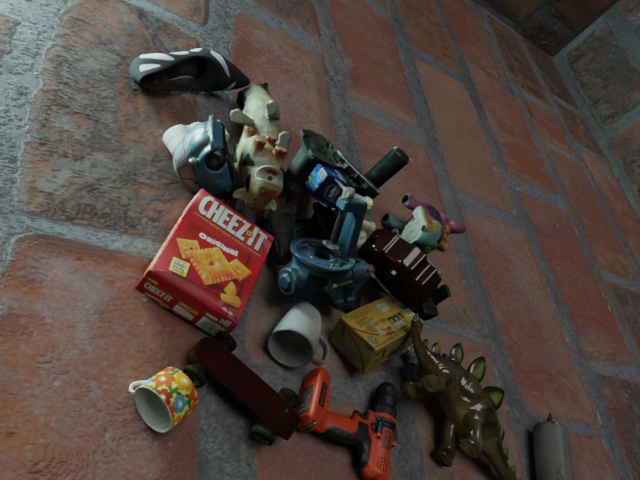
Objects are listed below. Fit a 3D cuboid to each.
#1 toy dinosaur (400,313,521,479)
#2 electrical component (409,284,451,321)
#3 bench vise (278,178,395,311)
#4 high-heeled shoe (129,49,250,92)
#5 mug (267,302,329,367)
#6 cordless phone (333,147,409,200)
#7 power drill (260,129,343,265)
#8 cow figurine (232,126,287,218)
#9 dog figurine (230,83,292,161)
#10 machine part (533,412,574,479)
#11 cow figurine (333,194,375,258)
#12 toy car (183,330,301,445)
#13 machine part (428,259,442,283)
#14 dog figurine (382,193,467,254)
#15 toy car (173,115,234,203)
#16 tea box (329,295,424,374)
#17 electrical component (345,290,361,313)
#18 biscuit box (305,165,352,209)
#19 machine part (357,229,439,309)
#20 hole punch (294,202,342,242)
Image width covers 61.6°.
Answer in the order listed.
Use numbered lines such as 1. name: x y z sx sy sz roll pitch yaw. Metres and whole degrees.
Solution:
1. toy dinosaur: 0.291 0.338 1.044 0.198 0.105 0.471 -36 102 -46
2. electrical component: 0.220 0.133 1.149 0.047 0.119 0.075 12 55 -36
3. bench vise: 0.037 0.019 0.964 0.223 0.240 0.129 2 26 -31
4. high-heeled shoe: -0.259 -0.335 1.105 0.249 0.086 0.145 5 35 -18
5. mug: -0.027 0.163 0.939 0.109 0.080 0.107 34 32 -7
6. cordless phone: 0.105 -0.172 1.236 0.146 0.184 0.089 44 45 -5
7. power drill: -0.044 -0.092 1.026 0.086 0.207 0.232 13 40 -29
8. cow figurine: -0.117 -0.126 0.999 0.085 0.127 0.195 15 20 -26
9. dog figurine: -0.124 -0.246 1.178 0.121 0.172 0.191 -3 25 -2
10. machine part: 0.501 0.483 1.153 0.079 0.079 0.243 36 42 -14
11. cow figurine: 0.067 -0.035 1.184 0.098 0.068 0.167 21 44 -20
12. toy car: -0.118 0.229 0.828 0.202 0.053 0.089 42 48 -3
13. machine part: 0.246 0.089 1.268 0.084 0.039 0.139 54 39 -1
14. dog figurine: 0.276 -0.018 1.317 0.219 0.108 0.192 21 30 -33
15. toy car: -0.216 -0.142 0.986 0.103 0.161 0.109 -6 49 -3
16. tea box: 0.112 0.177 1.038 0.169 0.068 0.098 -15 46 -45
17. electrical component: 0.062 0.118 1.095 0.094 0.021 0.063 30 43 -19
18. biscuit box: 0.005 -0.136 1.150 0.063 0.059 0.203 27 17 -25
19. machine part: 0.154 0.062 1.078 0.179 0.179 0.056 46 67 -3
20. hole punch: -0.002 -0.003 1.100 0.115 0.092 0.142 25 37 -59
